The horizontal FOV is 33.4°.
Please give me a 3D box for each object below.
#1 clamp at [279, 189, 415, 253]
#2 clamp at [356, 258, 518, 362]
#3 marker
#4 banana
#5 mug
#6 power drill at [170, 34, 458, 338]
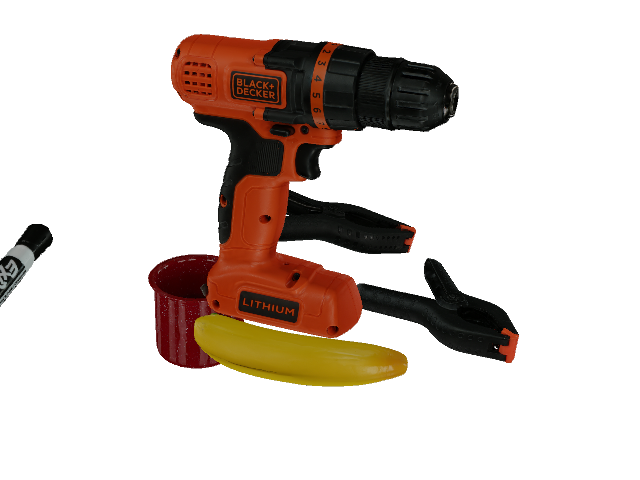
[{"bbox_3d":[0.005,-0.018,1.173,0.210,0.036,0.164,14,21,-9],"label":"clamp"},{"bbox_3d":[0.129,0.066,1.051,0.172,0.039,0.120,26,39,31],"label":"clamp"},{"bbox_3d":[-0.198,0.027,0.658,0.020,0.020,0.121,0,34,18],"label":"marker"},{"bbox_3d":[-0.031,0.082,0.829,0.198,0.037,0.069,11,27,33],"label":"banana"},{"bbox_3d":[-0.111,0.074,1.028,0.093,0.081,0.117,-22,36,-40],"label":"mug"},{"bbox_3d":[-0.007,-0.035,0.683,0.185,0.188,0.057,11,24,21],"label":"power drill"}]
